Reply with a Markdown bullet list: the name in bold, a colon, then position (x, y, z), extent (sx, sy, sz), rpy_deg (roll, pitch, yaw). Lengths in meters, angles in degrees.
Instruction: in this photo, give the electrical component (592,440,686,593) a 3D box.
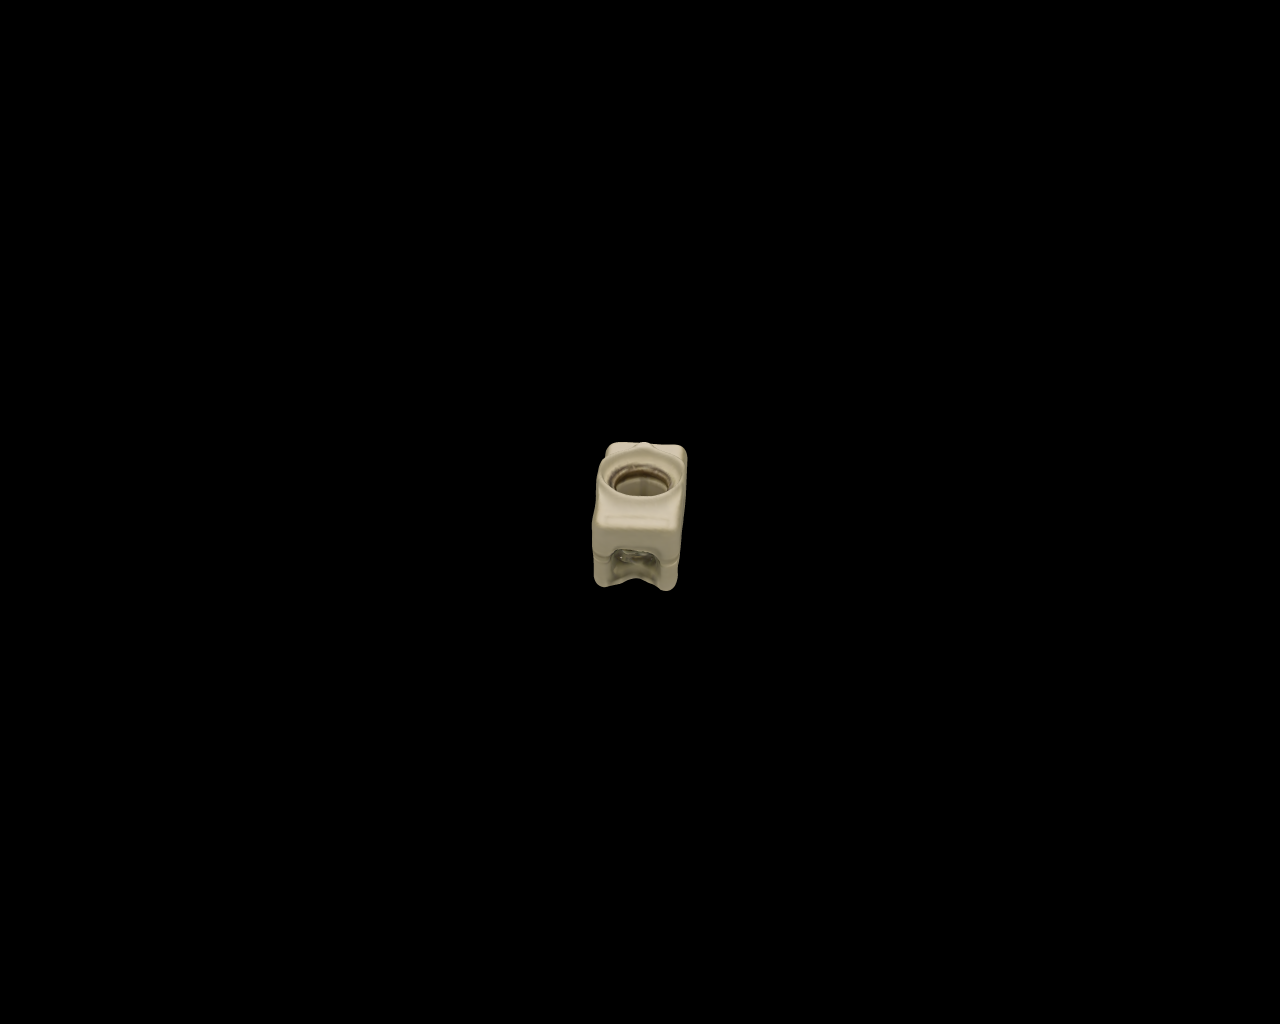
- **electrical component**: position (0.001, -0.003, 0.650), extent (0.050, 0.055, 0.090), rpy_deg (3, 37, 4)
